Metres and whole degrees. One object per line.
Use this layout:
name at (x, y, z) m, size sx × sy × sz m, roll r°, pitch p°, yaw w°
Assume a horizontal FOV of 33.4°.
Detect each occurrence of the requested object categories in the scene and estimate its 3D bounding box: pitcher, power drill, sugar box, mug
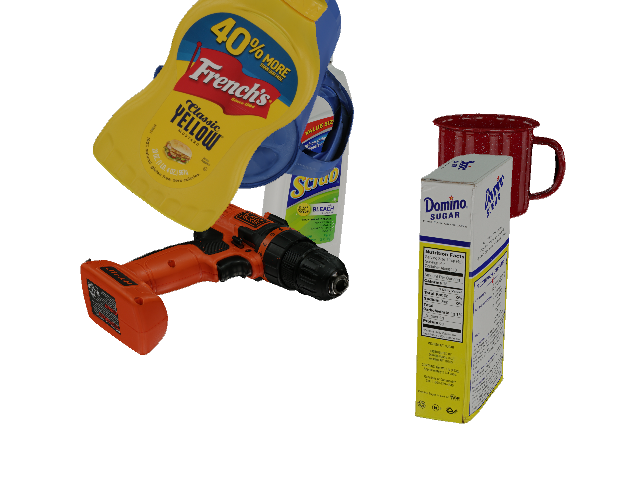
pitcher at (-0.047, -0.164, 1.055) m, size 0.145 × 0.149 × 0.242 m, roll -7°, pitch 35°, yaw 23°
power drill at (-0.093, 0.032, 0.912) m, size 0.187 × 0.057 × 0.185 m, roll -22°, pitch 29°, yaw -35°
sugar box at (0.102, 0.032, 0.762) m, size 0.048 × 0.176 × 0.093 m, roll 5°, pitch 17°, yaw 25°
mug at (0.157, -0.065, 0.946) m, size 0.117 × 0.081 × 0.093 m, roll 4°, pitch 15°, yaw 14°

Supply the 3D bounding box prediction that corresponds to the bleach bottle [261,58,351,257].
bleach bottle at (-0.018, -0.100, 1.236) m, size 0.102 × 0.251 × 0.068 m, roll -3°, pitch 20°, yaw -22°

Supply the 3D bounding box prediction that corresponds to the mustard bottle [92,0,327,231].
mustard bottle at (-0.057, -0.104, 0.690) m, size 0.096 × 0.192 × 0.058 m, roll 38°, pitch 16°, yaw -7°
